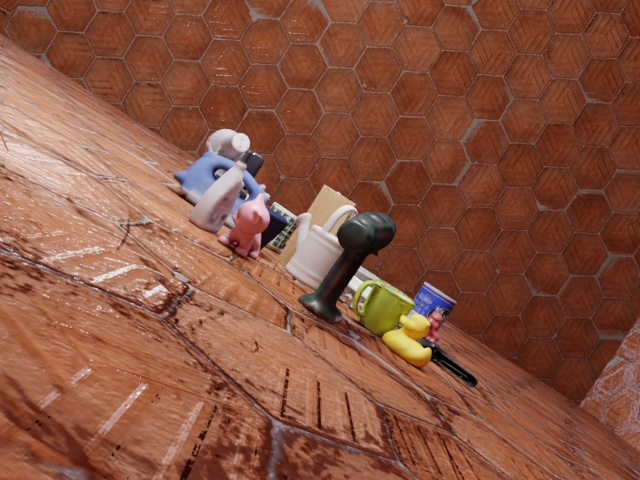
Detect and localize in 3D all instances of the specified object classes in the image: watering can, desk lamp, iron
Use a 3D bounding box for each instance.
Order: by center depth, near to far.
[{"bbox_3d":[0.011,0.004,1.246,0.172,0.194,0.101,33,3,9],"label":"watering can"},{"bbox_3d":[-0.207,-0.112,1.356,0.258,0.141,0.118,33,3,-2],"label":"iron"},{"bbox_3d":[-0.291,-0.229,1.706,0.118,0.213,0.202,32,3,-25],"label":"desk lamp"}]

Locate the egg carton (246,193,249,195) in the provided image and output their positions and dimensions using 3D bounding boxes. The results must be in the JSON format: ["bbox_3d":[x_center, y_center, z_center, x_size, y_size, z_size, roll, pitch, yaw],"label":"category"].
[{"bbox_3d":[-0.209,-0.090,1.707,0.108,0.069,0.149,30,4,-44],"label":"egg carton"}]

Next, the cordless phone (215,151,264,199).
[{"bbox_3d":[-0.245,-0.172,1.523,0.148,0.185,0.094,32,3,-22],"label":"cordless phone"}]

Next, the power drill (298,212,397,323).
[{"bbox_3d":[0.056,0.039,1.001,0.075,0.208,0.230,34,3,14],"label":"power drill"}]

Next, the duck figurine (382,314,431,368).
[{"bbox_3d":[0.180,0.186,1.100,0.078,0.086,0.104,30,4,-45],"label":"duck figurine"}]

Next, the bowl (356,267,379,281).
[{"bbox_3d":[0.105,0.115,1.633,0.167,0.074,0.167,33,3,-1],"label":"bowl"}]

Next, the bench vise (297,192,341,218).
[{"bbox_3d":[-0.017,-0.054,1.692,0.122,0.219,0.207,32,3,-23],"label":"bench vise"}]

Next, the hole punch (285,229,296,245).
[{"bbox_3d":[-0.125,-0.041,1.590,0.108,0.091,0.101,34,3,23],"label":"hole punch"}]

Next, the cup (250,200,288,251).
[{"bbox_3d":[-0.136,-0.030,1.210,0.117,0.095,0.092,35,4,42],"label":"cup"}]

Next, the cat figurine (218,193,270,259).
[{"bbox_3d":[-0.127,-0.030,1.069,0.067,0.117,0.128,33,3,8],"label":"cat figurine"}]

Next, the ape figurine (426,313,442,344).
[{"bbox_3d":[0.276,0.225,1.458,0.077,0.092,0.076,34,3,31],"label":"ape figurine"}]

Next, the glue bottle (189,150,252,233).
[{"bbox_3d":[-0.177,-0.097,1.088,0.037,0.173,0.078,34,3,21],"label":"glue bottle"}]
